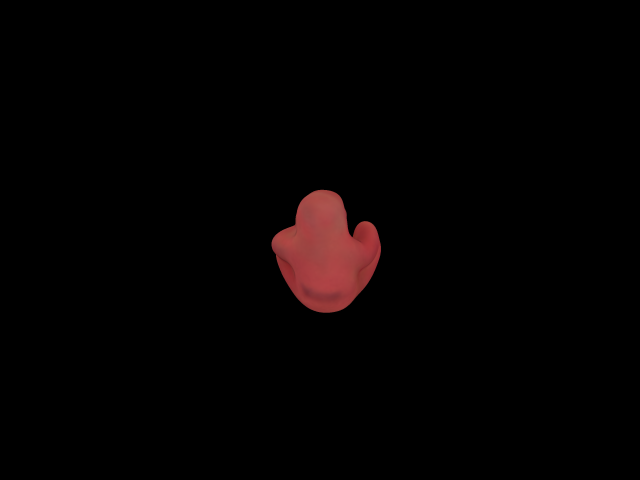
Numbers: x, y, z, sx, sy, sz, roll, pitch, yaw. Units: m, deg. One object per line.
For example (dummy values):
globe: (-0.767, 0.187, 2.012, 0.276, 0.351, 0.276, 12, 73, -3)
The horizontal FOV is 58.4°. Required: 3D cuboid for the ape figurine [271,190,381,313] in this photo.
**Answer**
ape figurine: (0.004, 0.001, 0.400, 0.077, 0.092, 0.076, 9, 54, 7)
